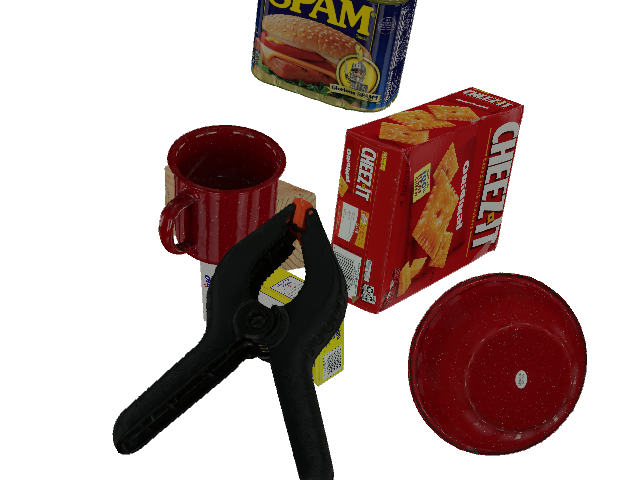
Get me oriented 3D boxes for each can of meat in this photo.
[{"bbox_3d":[0.008,-0.135,0.669,0.102,0.084,0.057,21,39,15],"label":"can of meat"}]

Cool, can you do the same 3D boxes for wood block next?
[{"bbox_3d":[-0.101,-0.032,1.291,0.090,0.090,0.206,-10,21,-34],"label":"wood block"}]

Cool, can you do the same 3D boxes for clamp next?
[{"bbox_3d":[-0.024,0.059,0.578,0.120,0.171,0.039,22,-21,14],"label":"clamp"}]

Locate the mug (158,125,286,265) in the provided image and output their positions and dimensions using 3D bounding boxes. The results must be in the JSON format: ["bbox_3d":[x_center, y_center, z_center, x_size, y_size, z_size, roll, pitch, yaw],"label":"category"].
[{"bbox_3d":[-0.083,-0.028,0.851,0.093,0.081,0.117,28,44,24],"label":"mug"}]

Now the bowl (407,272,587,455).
[{"bbox_3d":[0.158,0.110,0.898,0.162,0.162,0.055,0,6,-9],"label":"bowl"}]

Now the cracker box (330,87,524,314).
[{"bbox_3d":[0.102,-0.042,1.010,0.072,0.164,0.213,25,31,32],"label":"cracker box"}]

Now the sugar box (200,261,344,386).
[{"bbox_3d":[-0.053,0.074,1.125,0.048,0.093,0.176,-27,41,-37],"label":"sugar box"}]
